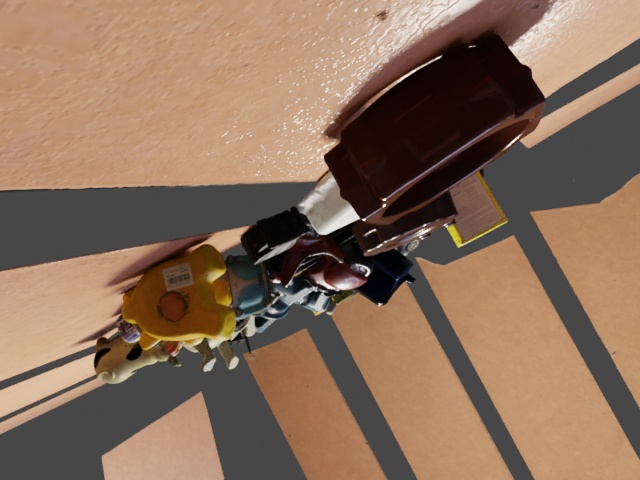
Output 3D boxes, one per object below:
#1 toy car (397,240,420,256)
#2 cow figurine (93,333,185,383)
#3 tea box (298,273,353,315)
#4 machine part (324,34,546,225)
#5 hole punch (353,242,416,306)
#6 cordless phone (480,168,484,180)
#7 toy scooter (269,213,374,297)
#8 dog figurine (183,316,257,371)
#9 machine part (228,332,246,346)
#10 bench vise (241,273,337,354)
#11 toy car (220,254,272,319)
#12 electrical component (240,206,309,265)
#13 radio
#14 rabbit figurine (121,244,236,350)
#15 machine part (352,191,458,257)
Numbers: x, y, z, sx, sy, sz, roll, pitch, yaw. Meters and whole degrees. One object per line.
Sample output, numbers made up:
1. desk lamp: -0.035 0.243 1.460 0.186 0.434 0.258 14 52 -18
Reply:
1. toy car: 0.180 -0.057 1.051 0.056 0.074 0.201 -2 127 -41
2. cow figurine: -0.319 0.194 0.970 0.195 0.085 0.127 -28 -152 4
3. tea box: -0.006 0.084 1.295 0.068 0.169 0.098 -26 172 -43
4. machine part: 0.115 -0.102 0.548 0.201 0.087 0.201 -34 168 16
5. hole punch: 0.114 0.042 1.021 0.116 0.142 0.092 -45 160 -42
6. cordless phone: 0.233 -0.109 1.113 0.184 0.088 0.146 -31 175 -5
7. toy scooter: -0.007 0.042 0.896 0.135 0.183 0.075 -47 -150 14
8. dog figurine: -0.233 0.145 1.050 0.172 0.191 0.121 -59 150 -4
9. machine part: -0.203 0.159 1.133 0.084 0.139 0.039 -23 173 -47
10. bench vise: -0.090 0.133 1.155 0.223 0.129 0.240 19 128 -34
11. toy car: -0.163 0.082 0.898 0.162 0.109 0.103 -17 167 41
12. electrical component: -0.077 0.000 0.798 0.075 0.048 0.119 -24 171 -38
13. radio: -0.002 -0.003 0.999 0.230 0.073 0.131 -31 176 -4
14. rabbit figurine: -0.179 0.090 0.727 0.162 0.122 0.173 -25 176 6
15. machine part: 0.136 -0.026 0.862 0.179 0.056 0.179 -21 171 -4
